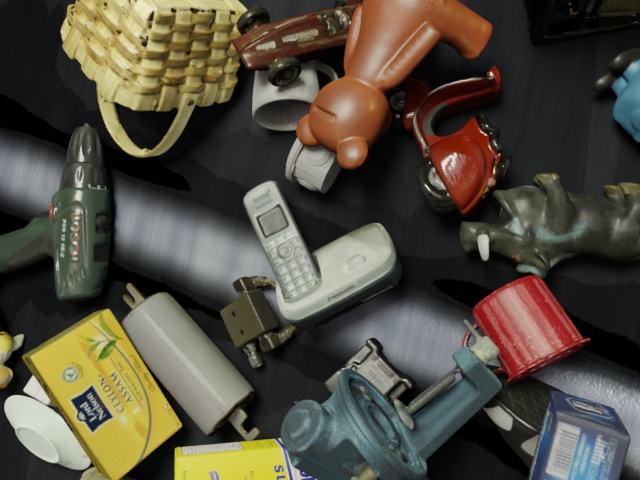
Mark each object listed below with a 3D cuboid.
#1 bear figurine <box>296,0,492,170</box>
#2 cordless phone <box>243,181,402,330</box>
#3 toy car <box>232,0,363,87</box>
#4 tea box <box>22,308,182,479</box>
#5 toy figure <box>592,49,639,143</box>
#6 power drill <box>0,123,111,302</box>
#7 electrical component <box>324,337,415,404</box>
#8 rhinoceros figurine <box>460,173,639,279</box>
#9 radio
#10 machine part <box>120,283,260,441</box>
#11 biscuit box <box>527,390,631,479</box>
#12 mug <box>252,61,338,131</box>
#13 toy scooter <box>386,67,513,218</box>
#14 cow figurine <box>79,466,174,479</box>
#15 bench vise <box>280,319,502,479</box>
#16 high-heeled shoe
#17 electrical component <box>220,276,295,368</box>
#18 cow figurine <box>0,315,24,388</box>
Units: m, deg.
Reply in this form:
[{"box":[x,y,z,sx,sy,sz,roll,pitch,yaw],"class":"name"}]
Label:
[{"box":[0.070,-0.166,0.566,0.120,0.132,0.195,33,106,45],"class":"bear figurine"},{"box":[-0.001,-0.002,0.624,0.147,0.088,0.184,-29,75,9],"class":"cordless phone"},{"box":[-0.001,-0.236,0.613,0.202,0.053,0.089,-22,77,-28],"class":"toy car"},{"box":[-0.250,0.176,0.623,0.068,0.098,0.169,-15,108,51],"class":"tea box"},{"box":[0.371,-0.121,0.549,0.089,0.082,0.180,-37,76,9],"class":"toy figure"},{"box":[-0.375,-0.027,0.718,0.207,0.086,0.232,-9,85,4],"class":"power drill"},{"box":[0.042,0.175,0.613,0.119,0.047,0.075,-42,77,4],"class":"electrical component"},{"box":[0.248,-0.015,0.575,0.190,0.073,0.112,1,96,11],"class":"rhinoceros figurine"},{"box":[0.270,-0.278,0.511,0.131,0.229,0.073,-7,79,16],"class":"radio"},{"box":[-0.160,0.147,0.647,0.243,0.079,0.079,44,95,12],"class":"machine part"},{"box":[0.217,0.244,0.484,0.059,0.063,0.202,14,98,18],"class":"biscuit box"},{"box":[-0.030,-0.198,0.652,0.110,0.081,0.107,-3,77,-10],"class":"mug"},{"box":[0.156,-0.121,0.598,0.135,0.075,0.184,-26,69,13],"class":"toy scooter"},{"box":[-0.206,0.322,0.641,0.195,0.085,0.127,9,93,14],"class":"cow figurine"},{"box":[0.089,0.190,0.525,0.240,0.129,0.223,-43,110,8],"class":"bench vise"},{"box":[0.235,0.245,0.567,0.249,0.086,0.145,36,126,31],"class":"high-heeled shoe"},{"box":[-0.075,0.093,0.650,0.078,0.045,0.102,-43,72,37],"class":"electrical component"},{"box":[-0.461,0.119,0.726,0.167,0.068,0.098,37,88,12],"class":"cow figurine"}]
